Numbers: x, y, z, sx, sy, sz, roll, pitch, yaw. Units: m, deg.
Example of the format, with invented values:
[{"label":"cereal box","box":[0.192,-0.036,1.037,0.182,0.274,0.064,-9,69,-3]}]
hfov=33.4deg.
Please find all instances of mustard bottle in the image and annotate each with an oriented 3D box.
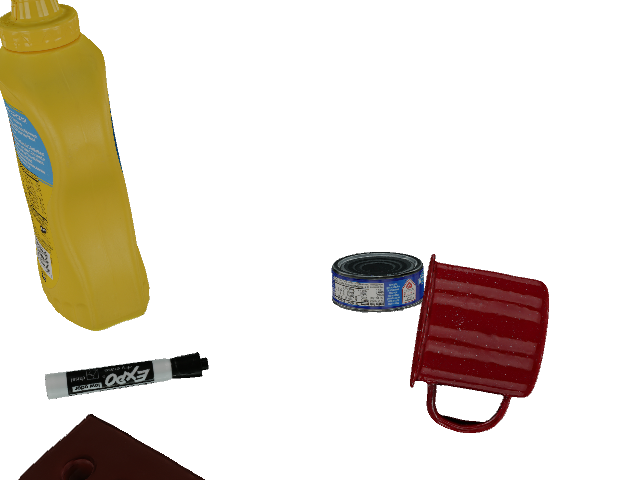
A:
[{"label":"mustard bottle","box":[-0.141,-0.051,0.587,0.058,0.192,0.096,-18,33,-21]}]

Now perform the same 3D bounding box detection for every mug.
[{"label":"mug","box":[0.106,0.073,0.728,0.081,0.117,0.093,10,-13,5]}]

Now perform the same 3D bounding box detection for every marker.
[{"label":"marker","box":[-0.145,0.101,0.804,0.121,0.020,0.020,-7,1,-11]}]

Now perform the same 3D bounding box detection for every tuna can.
[{"label":"tuna can","box":[0.053,0.037,0.978,0.086,0.034,0.086,-2,15,0]}]

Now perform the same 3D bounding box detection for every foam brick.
[{"label":"foam brick","box":[-0.082,0.121,0.444,0.078,0.051,0.052,22,45,27]}]
